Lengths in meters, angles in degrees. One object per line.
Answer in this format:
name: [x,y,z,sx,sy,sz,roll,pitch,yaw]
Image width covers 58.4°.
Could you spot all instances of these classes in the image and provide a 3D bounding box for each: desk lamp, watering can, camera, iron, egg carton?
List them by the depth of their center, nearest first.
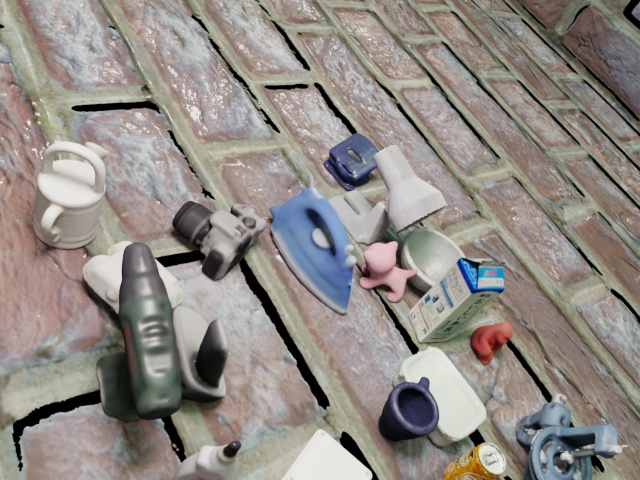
watering can: [-0.395,-0.087,0.913,0.101,0.194,0.172,6,50,-26]
egg carton: [-0.300,0.072,0.920,0.150,0.069,0.107,41,44,7]
camera: [-0.187,-0.025,1.050,0.137,0.100,0.143,36,43,3]
iron: [0.010,0.004,1.112,0.119,0.141,0.258,-14,61,-38]
desk lamp: [0.142,-0.082,1.214,0.118,0.213,0.203,-23,66,-42]

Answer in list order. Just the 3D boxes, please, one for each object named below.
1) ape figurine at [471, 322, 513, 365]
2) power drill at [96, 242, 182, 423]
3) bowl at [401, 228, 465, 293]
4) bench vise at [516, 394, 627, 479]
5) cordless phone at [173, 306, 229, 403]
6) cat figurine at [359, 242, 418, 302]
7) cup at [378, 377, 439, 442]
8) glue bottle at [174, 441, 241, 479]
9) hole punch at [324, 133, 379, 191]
ape figurine: [0.360,0.203,1.181,0.078,0.092,0.076,2,52,-29]
power drill: [-0.249,0.148,0.782,0.076,0.208,0.229,-3,54,-32]
bowl: [0.238,0.060,1.248,0.168,0.074,0.167,17,46,-18]
bench vise: [0.425,0.347,0.999,0.122,0.219,0.207,17,46,-17]
cordless phone: [-0.172,0.147,0.846,0.094,0.185,0.147,-4,55,-33]
cat figurine: [0.136,0.054,1.161,0.128,0.117,0.067,24,44,-10]
cup: [0.145,0.291,0.973,0.091,0.095,0.118,35,43,2]
glue bottle: [-0.136,0.296,0.745,0.078,0.173,0.037,22,44,-12]
hole punch: [0.080,-0.187,1.359,0.101,0.091,0.108,-25,68,-42]
